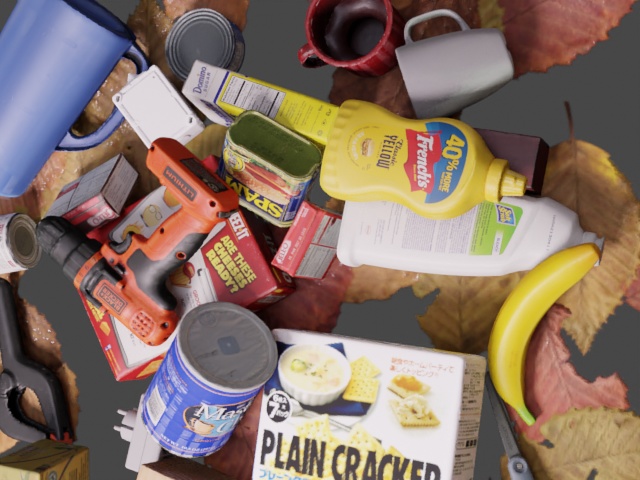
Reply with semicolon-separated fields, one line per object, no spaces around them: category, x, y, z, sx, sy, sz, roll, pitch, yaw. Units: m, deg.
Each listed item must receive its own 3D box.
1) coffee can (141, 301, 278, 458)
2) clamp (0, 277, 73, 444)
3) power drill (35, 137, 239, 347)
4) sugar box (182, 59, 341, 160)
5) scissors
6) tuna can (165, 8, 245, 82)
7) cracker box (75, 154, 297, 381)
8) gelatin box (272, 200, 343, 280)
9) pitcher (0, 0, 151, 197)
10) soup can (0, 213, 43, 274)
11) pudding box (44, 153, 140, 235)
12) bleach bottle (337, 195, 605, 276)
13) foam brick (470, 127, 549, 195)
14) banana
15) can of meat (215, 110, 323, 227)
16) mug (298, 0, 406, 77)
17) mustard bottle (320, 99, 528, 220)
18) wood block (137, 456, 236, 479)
coffee can;-0.114;0.143;1.084;0.103;0.102;0.140;50;137;18
clamp;-0.370;0.171;1.249;0.165;0.036;0.210;-43;75;13
power drill;-0.184;-0.011;1.086;0.184;0.057;0.188;40;110;7
sugar box;-0.048;-0.131;1.117;0.176;0.093;0.048;18;81;22
scissors;0.178;0.234;1.024;0.096;0.016;0.202;-29;75;-12
tuna can;-0.127;-0.212;1.188;0.086;0.033;0.086;-2;85;21
cracker box;-0.154;0.033;1.159;0.214;0.072;0.164;-30;76;15
gelatin box;-0.007;0.001;1.093;0.030;0.089;0.073;30;97;22
pitcher;-0.318;-0.167;1.218;0.149;0.144;0.243;44;105;32
soup can;-0.387;0.009;1.254;0.102;0.068;0.068;-10;82;20
pudding box;-0.255;-0.043;1.184;0.090;0.113;0.039;-27;115;17
bleach bottle;0.148;-0.003;1.048;0.251;0.068;0.102;11;89;20
foam brick;0.179;-0.077;1.046;0.078;0.053;0.051;11;90;22
banana;0.202;0.080;1.011;0.070;0.037;0.198;19;116;10
can of meat;-0.052;-0.073;1.075;0.102;0.084;0.057;31;57;5
mug;0.032;-0.209;1.099;0.117;0.081;0.093;-29;76;16
mustard bottle;0.101;-0.070;1.013;0.192;0.058;0.096;14;81;19
wood block;-0.161;0.344;1.124;0.090;0.090;0.206;18;92;22
